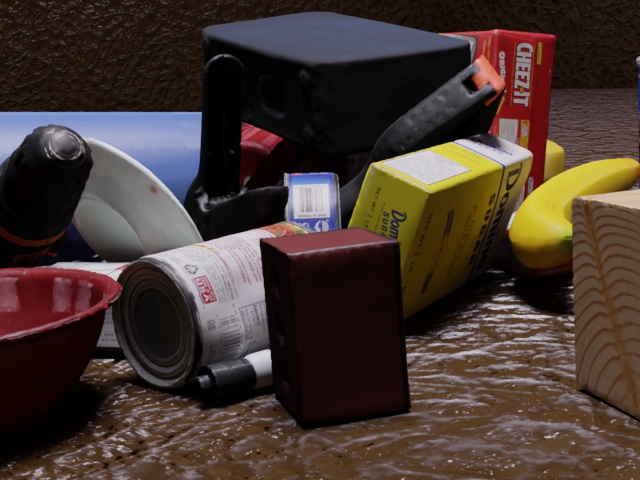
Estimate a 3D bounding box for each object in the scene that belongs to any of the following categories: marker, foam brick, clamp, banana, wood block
[{"bbox_3d":[-0.009,0.059,0.527,0.120,0.020,0.020,-12,13,-36],"label":"marker"},{"bbox_3d":[0.006,0.037,0.481,0.051,0.078,0.053,-8,10,-17],"label":"foam brick"},{"bbox_3d":[0.064,-0.047,0.756,0.164,0.036,0.210,-10,-29,-51],"label":"clamp"},{"bbox_3d":[-0.064,-0.031,0.684,0.039,0.120,0.172,1,-30,-22],"label":"clamp"},{"bbox_3d":[0.162,-0.016,0.685,0.070,0.037,0.197,-1,17,23],"label":"banana"},{"bbox_3d":[0.225,0.019,0.470,0.205,0.091,0.090,-7,11,-17],"label":"wood block"}]

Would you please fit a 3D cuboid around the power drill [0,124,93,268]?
[{"bbox_3d":[-0.228,0.003,0.598,0.187,0.057,0.185,-18,-14,-34],"label":"power drill"}]

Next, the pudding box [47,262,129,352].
[{"bbox_3d":[-0.130,0.038,0.630,0.114,0.039,0.090,-2,9,18],"label":"pudding box"}]

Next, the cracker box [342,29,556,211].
[{"bbox_3d":[0.097,-0.090,0.898,0.072,0.164,0.214,-1,8,-31],"label":"cracker box"}]

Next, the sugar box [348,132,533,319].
[{"bbox_3d":[0.073,-0.010,0.658,0.048,0.093,0.175,29,24,24],"label":"sugar box"}]

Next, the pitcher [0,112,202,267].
[{"bbox_3d":[-0.187,-0.030,0.803,0.242,0.149,0.145,-6,-3,-19],"label":"pitcher"}]

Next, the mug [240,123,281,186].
[{"bbox_3d":[-0.071,-0.055,1.022,0.117,0.093,0.081,-32,8,17],"label":"mug"}]

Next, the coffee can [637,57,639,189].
[{"bbox_3d":[0.278,-0.062,0.755,0.103,0.140,0.103,-3,10,0],"label":"coffee can"}]

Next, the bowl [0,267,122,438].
[{"bbox_3d":[-0.171,0.056,0.494,0.162,0.055,0.162,-3,10,0],"label":"bowl"}]

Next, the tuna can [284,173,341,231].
[{"bbox_3d":[-0.004,0.001,0.659,0.033,0.086,0.086,-2,10,-1],"label":"tuna can"}]

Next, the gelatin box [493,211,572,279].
[{"bbox_3d":[0.158,0.001,0.755,0.073,0.030,0.089,-8,15,-21],"label":"gelatin box"}]

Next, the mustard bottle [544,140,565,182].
[{"bbox_3d":[0.158,-0.065,1.043,0.096,0.058,0.191,8,15,37],"label":"mustard bottle"}]

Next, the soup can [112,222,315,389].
[{"bbox_3d":[-0.047,0.032,0.552,0.069,0.068,0.102,6,15,43],"label":"soup can"}]
